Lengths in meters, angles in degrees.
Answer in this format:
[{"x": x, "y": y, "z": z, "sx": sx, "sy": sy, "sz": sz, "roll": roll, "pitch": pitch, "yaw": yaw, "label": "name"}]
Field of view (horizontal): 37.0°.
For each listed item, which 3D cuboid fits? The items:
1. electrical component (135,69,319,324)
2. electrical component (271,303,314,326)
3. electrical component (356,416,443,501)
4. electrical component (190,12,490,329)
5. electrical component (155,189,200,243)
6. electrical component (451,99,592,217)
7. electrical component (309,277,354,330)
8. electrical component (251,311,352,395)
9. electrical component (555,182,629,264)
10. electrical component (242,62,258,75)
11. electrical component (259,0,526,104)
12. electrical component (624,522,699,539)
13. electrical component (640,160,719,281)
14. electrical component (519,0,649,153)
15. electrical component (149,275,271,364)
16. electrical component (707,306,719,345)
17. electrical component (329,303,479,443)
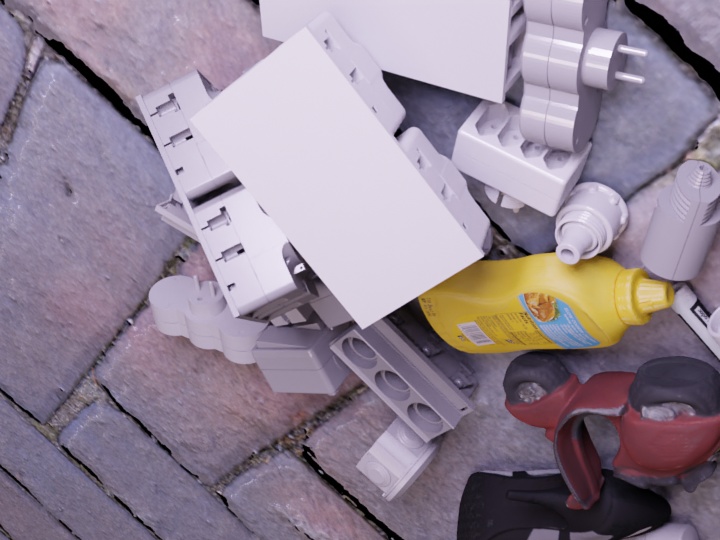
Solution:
[{"x": -0.098, "y": -0.056, "z": 0.853, "sx": 0.186, "sy": 0.060, "sz": 0.105, "roll": 65, "pitch": -175, "yaw": 8, "label": "electrical component"}, {"x": -0.072, "y": 0.018, "z": 0.996, "sx": 0.066, "sy": 0.048, "sz": 0.055, "roll": -12, "pitch": 126, "yaw": 44, "label": "electrical component"}, {"x": 0.038, "y": 0.177, "z": 1.028, "sx": 0.051, "sy": 0.080, "sz": 0.080, "roll": 41, "pitch": 141, "yaw": 7, "label": "electrical component"}, {"x": -0.009, "y": -0.067, "z": 0.732, "sx": 0.105, "sy": 0.060, "sz": 0.186, "roll": -32, "pitch": 104, "yaw": 27, "label": "electrical component"}, {"x": -0.106, "y": -0.047, "z": 0.947, "sx": 0.121, "sy": 0.079, "sz": 0.063, "roll": 30, "pitch": 117, "yaw": 13, "label": "electrical component"}, {"x": 0.111, "y": -0.070, "z": 0.770, "sx": 0.083, "sy": 0.047, "sz": 0.075, "roll": 28, "pitch": 146, "yaw": 14, "label": "electrical component"}, {"x": 0.000, "y": 0.000, "z": 0.909, "sx": 0.096, "sy": 0.061, "sz": 0.061, "roll": -22, "pitch": 110, "yaw": 47, "label": "electrical component"}, {"x": -0.056, "y": 0.076, "z": 1.022, "sx": 0.096, "sy": 0.061, "sz": 0.061, "roll": -4, "pitch": 123, "yaw": 40, "label": "electrical component"}, {"x": 0.158, "y": -0.029, "z": 0.758, "sx": 0.048, "sy": 0.062, "sz": 0.048, "roll": 21, "pitch": 137, "yaw": 22, "label": "electrical component"}, {"x": -0.050, "y": -0.128, "z": 0.804, "sx": 0.061, "sy": 0.096, "sz": 0.061, "roll": 26, "pitch": 138, "yaw": 18, "label": "electrical component"}, {"x": 0.025, "y": -0.193, "z": 0.713, "sx": 0.186, "sy": 0.060, "sz": 0.105, "roll": 20, "pitch": 136, "yaw": 23, "label": "electrical component"}, {"x": 0.259, "y": 0.241, "z": 0.942, "sx": 0.078, "sy": 0.040, "sz": 0.040, "roll": -5, "pitch": 122, "yaw": 41, "label": "electrical component"}, {"x": 0.219, "y": -0.037, "z": 0.718, "sx": 0.043, "sy": 0.043, "sz": 0.081, "roll": 24, "pitch": 138, "yaw": 19, "label": "electrical component"}, {"x": 0.145, "y": -0.135, "z": 0.679, "sx": 0.074, "sy": 0.052, "sz": 0.138, "roll": 18, "pitch": 135, "yaw": 25, "label": "electrical component"}, {"x": -0.150, "y": 0.036, "z": 1.068, "sx": 0.138, "sy": 0.052, "sz": 0.073, "roll": 19, "pitch": 135, "yaw": 25, "label": "electrical component"}, {"x": 0.274, "y": 0.047, "z": 0.756, "sx": 0.046, "sy": 0.040, "sz": 0.040, "roll": 47, "pitch": 140, "yaw": -17, "label": "electrical component"}, {"x": 0.042, "y": 0.084, "z": 0.952, "sx": 0.121, "sy": 0.063, "sz": 0.079, "roll": 45, "pitch": 140, "yaw": -5, "label": "electrical component"}]
